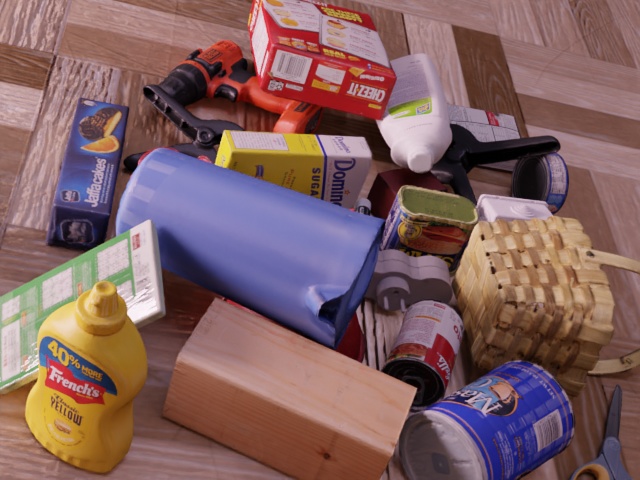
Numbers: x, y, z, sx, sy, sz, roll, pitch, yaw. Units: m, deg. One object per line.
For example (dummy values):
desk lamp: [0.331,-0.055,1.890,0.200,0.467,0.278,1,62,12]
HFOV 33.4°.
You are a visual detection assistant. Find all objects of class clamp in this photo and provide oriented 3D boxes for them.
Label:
clamp: [0.189,-0.106,1.363,0.164,0.036,0.210,-41,48,-14]
clamp: [-0.148,-0.108,1.266,0.171,0.039,0.120,22,65,-5]

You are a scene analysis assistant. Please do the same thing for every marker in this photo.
marker: [0.048,-0.006,1.251,0.020,0.020,0.121,15,39,-6]

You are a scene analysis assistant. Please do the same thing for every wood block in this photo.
wood block: [-0.029,0.150,0.984,0.206,0.091,0.090,24,40,4]

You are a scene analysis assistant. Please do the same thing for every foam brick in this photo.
foam brick: [0.105,-0.053,1.302,0.078,0.053,0.051,-13,50,-33]

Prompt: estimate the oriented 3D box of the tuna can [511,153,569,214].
tuna can: [0.283,-0.073,1.376,0.033,0.086,0.086,2,43,-23]

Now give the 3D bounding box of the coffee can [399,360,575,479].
coffee can: [0.159,0.185,1.012,0.140,0.103,0.103,-21,54,-39]

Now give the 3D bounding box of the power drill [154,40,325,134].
power drill: [-0.099,-0.179,1.359,0.188,0.057,0.184,29,40,10]

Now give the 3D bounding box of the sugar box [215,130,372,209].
sugar box: [-0.034,-0.076,1.240,0.176,0.093,0.048,2,43,-21]

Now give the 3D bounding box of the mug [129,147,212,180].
mug: [-0.161,-0.050,1.155,0.081,0.093,0.117,-11,66,-26]

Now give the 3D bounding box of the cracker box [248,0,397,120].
cracker box: [-0.003,-0.244,1.382,0.164,0.072,0.214,12,30,-15]

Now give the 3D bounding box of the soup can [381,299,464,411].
soup can: [0.106,0.117,1.097,0.068,0.069,0.102,24,39,4]

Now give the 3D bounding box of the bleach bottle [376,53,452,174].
bleach bottle: [0.112,-0.154,1.356,0.103,0.068,0.251,-19,30,12]

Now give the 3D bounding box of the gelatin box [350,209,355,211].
gelatin box: [-0.008,0.001,1.174,0.089,0.030,0.073,-12,21,36]

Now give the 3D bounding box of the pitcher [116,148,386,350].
pitcher: [-0.064,-0.002,1.036,0.243,0.149,0.145,22,69,8]

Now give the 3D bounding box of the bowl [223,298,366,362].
bowl: [-0.023,0.078,1.097,0.162,0.055,0.162,12,41,-10]

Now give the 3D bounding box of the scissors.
scissors: [0.313,0.229,1.096,0.096,0.016,0.201,35,42,15]

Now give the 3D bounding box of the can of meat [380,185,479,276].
can of meat: [0.125,-0.011,1.238,0.102,0.084,0.057,10,41,-12]

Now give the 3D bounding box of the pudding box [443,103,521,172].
pudding box: [0.219,-0.140,1.464,0.113,0.039,0.090,8,42,-11]

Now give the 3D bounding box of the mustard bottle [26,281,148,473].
mustard bottle: [-0.191,0.106,0.885,0.096,0.192,0.058,32,40,14]
